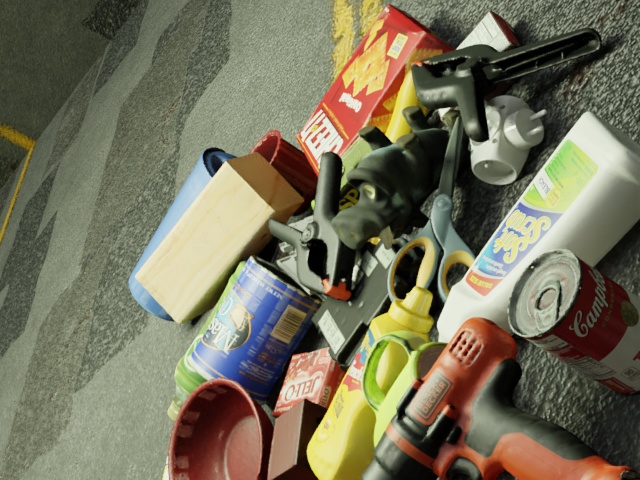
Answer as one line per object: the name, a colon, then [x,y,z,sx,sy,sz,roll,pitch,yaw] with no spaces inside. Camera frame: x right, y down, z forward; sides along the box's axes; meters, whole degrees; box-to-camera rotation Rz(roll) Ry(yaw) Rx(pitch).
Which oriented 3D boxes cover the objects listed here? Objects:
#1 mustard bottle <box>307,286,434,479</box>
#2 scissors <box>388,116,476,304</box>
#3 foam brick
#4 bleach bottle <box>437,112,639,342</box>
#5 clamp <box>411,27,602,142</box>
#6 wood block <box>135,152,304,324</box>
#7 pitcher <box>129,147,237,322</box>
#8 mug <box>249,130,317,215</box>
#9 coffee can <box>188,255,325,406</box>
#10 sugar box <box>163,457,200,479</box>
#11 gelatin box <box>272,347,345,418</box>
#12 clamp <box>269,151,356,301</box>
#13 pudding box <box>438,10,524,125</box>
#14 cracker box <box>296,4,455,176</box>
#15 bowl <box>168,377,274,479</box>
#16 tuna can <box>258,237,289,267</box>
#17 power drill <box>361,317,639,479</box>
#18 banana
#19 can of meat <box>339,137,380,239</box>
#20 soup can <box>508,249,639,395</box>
mustard bottle: [0.053,0.129,0.967,0.096,0.058,0.192,-108,43,-74]
scissors: [0.131,-0.019,1.005,0.201,0.096,0.016,-61,-20,-15]
foam brick: [-0.014,0.207,1.050,0.051,0.053,0.078,-39,32,38]
bleach bottle: [0.176,0.020,0.883,0.251,0.068,0.102,-54,24,19]
clamp: [0.164,-0.164,1.047,0.164,0.036,0.210,-35,25,-11]
wood block: [-0.127,-0.002,1.339,0.206,0.090,0.090,-48,-10,24]
pitcher: [-0.166,0.005,1.496,0.243,0.145,0.149,-53,-12,24]
mug: [-0.047,-0.081,1.405,0.093,0.081,0.117,-52,25,13]
coffee can: [-0.071,0.103,1.220,0.140,0.102,0.103,-58,24,3]
sugar box: [-0.145,0.276,1.241,0.093,0.048,0.176,-38,28,38]
gelatin box: [-0.008,0.155,1.126,0.089,0.030,0.073,-21,45,56]
clamp: [-0.007,0.001,1.117,0.120,0.039,0.171,-49,36,38]
pudding box: [0.169,-0.181,1.150,0.114,0.039,0.090,-47,27,23]
cracker box: [0.066,-0.170,1.298,0.214,0.072,0.164,-54,24,14]
bowl: [-0.095,0.231,1.144,0.162,0.055,0.162,-17,67,44]
tuna can: [-0.065,0.027,1.378,0.086,0.033,0.086,-44,29,32]
power drill: [0.119,0.170,0.736,0.188,0.057,0.184,38,99,39]
banana: [0.073,-0.099,1.211,0.198,0.069,0.037,-54,48,11]
can of meat: [0.060,-0.060,1.169,0.102,0.083,0.057,-47,27,27]
soup can: [0.192,0.059,0.752,0.069,0.102,0.068,-44,28,31]
